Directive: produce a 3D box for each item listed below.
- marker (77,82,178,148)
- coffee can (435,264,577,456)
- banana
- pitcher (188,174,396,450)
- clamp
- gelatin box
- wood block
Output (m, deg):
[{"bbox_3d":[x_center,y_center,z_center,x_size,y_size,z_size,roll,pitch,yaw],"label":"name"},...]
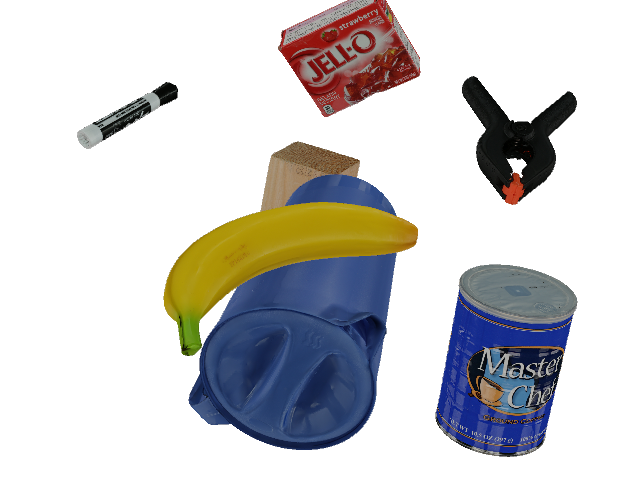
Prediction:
[{"bbox_3d":[-0.180,-0.121,1.015,0.020,0.020,0.120,0,29,44],"label":"marker"},{"bbox_3d":[0.164,0.106,0.955,0.103,0.140,0.103,6,23,-3],"label":"coffee can"},{"bbox_3d":[-0.026,0.011,0.657,0.197,0.070,0.037,-26,-21,-37],"label":"banana"},{"bbox_3d":[-0.012,0.050,0.880,0.149,0.145,0.242,11,32,6],"label":"pitcher"},{"bbox_3d":[0.191,-0.108,1.088,0.120,0.039,0.171,12,45,14],"label":"clamp"},{"bbox_3d":[0.023,-0.145,0.831,0.089,0.073,0.030,-21,36,22],"label":"gelatin box"},{"bbox_3d":[-0.025,-0.008,1.339,0.090,0.206,0.090,18,23,15],"label":"wood block"}]
